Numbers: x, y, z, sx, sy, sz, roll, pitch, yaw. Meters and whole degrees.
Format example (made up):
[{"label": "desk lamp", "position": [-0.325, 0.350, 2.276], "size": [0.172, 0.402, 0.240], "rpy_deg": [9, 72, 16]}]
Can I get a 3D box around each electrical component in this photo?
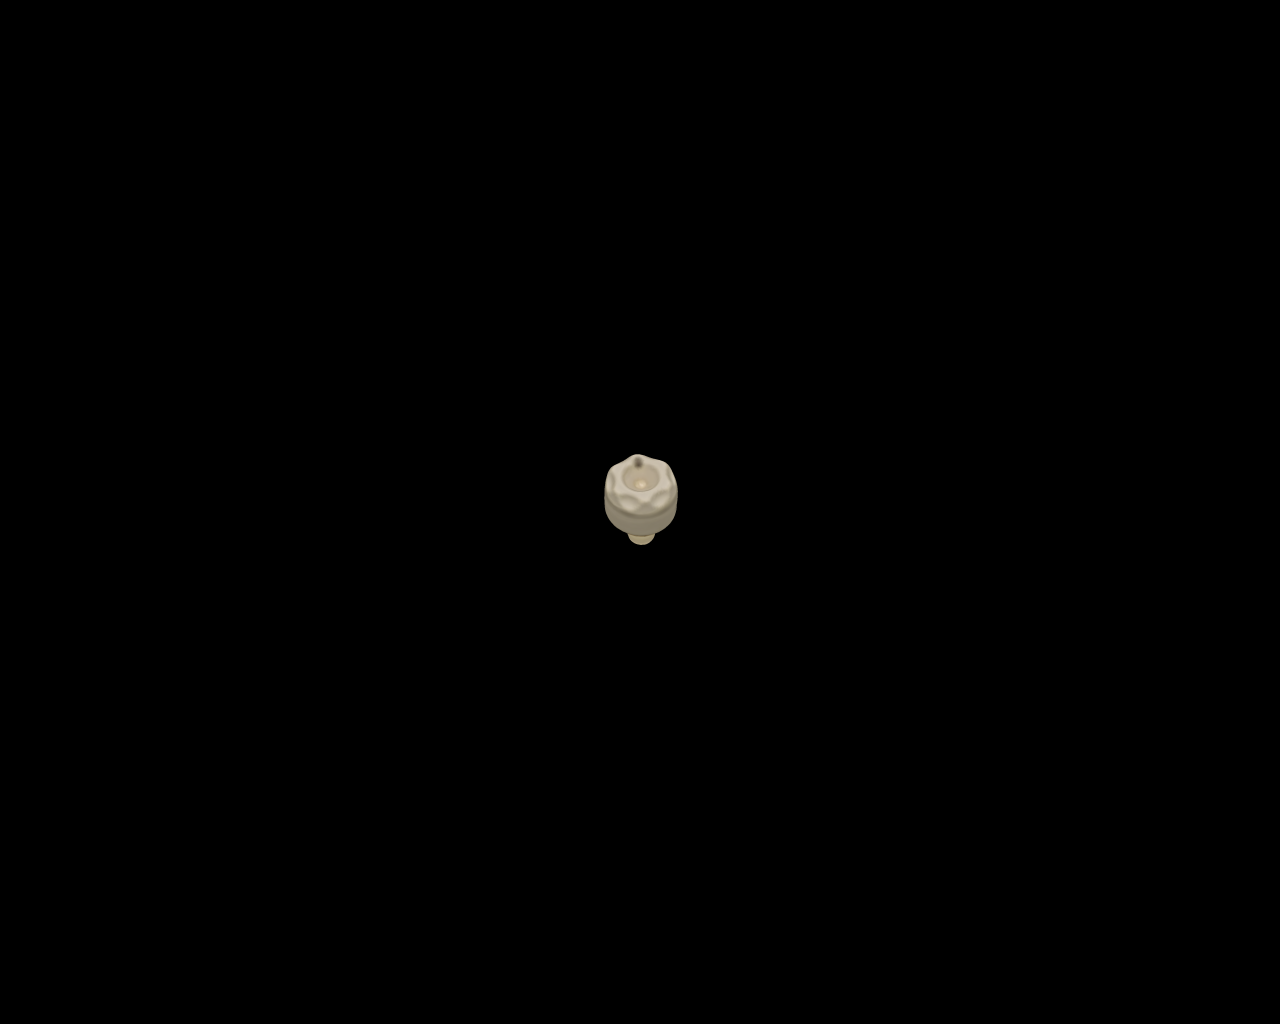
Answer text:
[{"label": "electrical component", "position": [0.001, -0.003, 0.650], "size": [0.043, 0.043, 0.062], "rpy_deg": [0, -38, 0]}]
